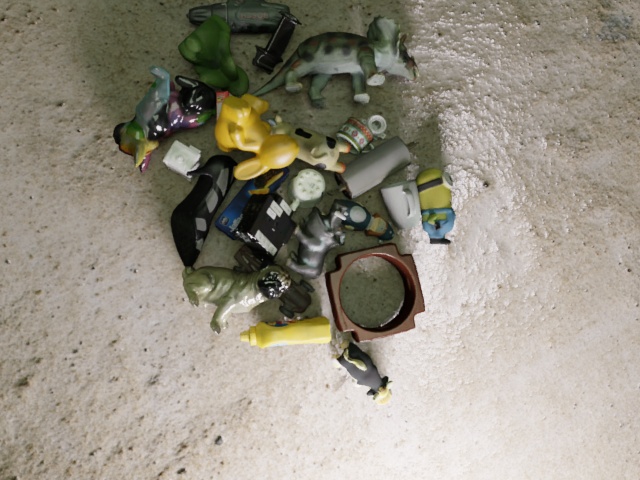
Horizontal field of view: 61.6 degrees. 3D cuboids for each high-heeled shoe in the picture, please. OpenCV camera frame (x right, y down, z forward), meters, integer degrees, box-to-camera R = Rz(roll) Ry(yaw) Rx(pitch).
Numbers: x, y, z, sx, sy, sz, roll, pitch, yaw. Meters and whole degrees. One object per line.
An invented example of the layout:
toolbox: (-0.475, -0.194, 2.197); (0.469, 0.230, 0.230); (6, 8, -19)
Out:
high-heeled shoe: (-0.248, -0.066, 1.198); (0.086, 0.145, 0.248); (21, 112, 31)

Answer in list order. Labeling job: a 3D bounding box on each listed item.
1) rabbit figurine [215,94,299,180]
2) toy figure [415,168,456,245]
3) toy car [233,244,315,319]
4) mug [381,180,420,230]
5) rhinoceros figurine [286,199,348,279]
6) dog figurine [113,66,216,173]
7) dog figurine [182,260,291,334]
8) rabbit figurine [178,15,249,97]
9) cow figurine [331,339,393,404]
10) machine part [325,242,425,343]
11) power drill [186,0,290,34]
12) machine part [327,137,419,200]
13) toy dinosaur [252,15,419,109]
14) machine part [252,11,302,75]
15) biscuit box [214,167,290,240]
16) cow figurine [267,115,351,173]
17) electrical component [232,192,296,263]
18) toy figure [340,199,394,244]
rabbit figurine: (-0.130, -0.199, 1.108); (0.173, 0.122, 0.162); (28, 108, 6)
toy figure: (0.268, -0.077, 1.246); (0.089, 0.082, 0.180); (0, 87, -10)
toy car: (-0.103, 0.087, 1.196); (0.202, 0.053, 0.089); (42, 84, -4)
mug: (0.196, -0.078, 1.227); (0.081, 0.110, 0.107); (-19, 102, -14)
rhinoceros figurine: (-0.002, -0.004, 1.180); (0.112, 0.073, 0.190); (25, 101, 4)
dog figurine: (-0.337, -0.246, 1.168); (0.191, 0.108, 0.219); (18, 87, -8)
dog figurine: (-0.177, 0.082, 1.135); (0.190, 0.121, 0.172); (-39, 98, 1)
rabbit figurine: (-0.214, -0.388, 1.175); (0.121, 0.159, 0.170); (-39, 114, 10)
cow figurine: (0.105, 0.296, 1.183); (0.167, 0.098, 0.068); (45, 75, -2)
machine part: (0.121, 0.117, 1.206); (0.201, 0.087, 0.201); (-13, 88, -8)
power drill: (-0.179, -0.576, 1.229); (0.232, 0.086, 0.207); (7, 80, -9)
machine part: (0.122, -0.165, 1.235); (0.243, 0.079, 0.079); (-32, 90, -8)
toy dinosaur: (0.032, -0.413, 1.230); (0.405, 0.131, 0.192); (0, 68, 2)
machine part: (-0.099, -0.445, 1.212); (0.039, 0.084, 0.139); (41, 105, 29)
biscuit box: (-0.151, -0.093, 1.200); (0.063, 0.059, 0.202); (38, 82, -4)
cow figurine: (-0.044, -0.213, 1.186); (0.195, 0.127, 0.085); (29, 106, 32)
electrical component: (-0.112, -0.034, 1.147); (0.114, 0.058, 0.134); (53, 53, -40)
toy figure: (0.105, -0.041, 1.233); (0.154, 0.058, 0.064); (25, 105, -7)
